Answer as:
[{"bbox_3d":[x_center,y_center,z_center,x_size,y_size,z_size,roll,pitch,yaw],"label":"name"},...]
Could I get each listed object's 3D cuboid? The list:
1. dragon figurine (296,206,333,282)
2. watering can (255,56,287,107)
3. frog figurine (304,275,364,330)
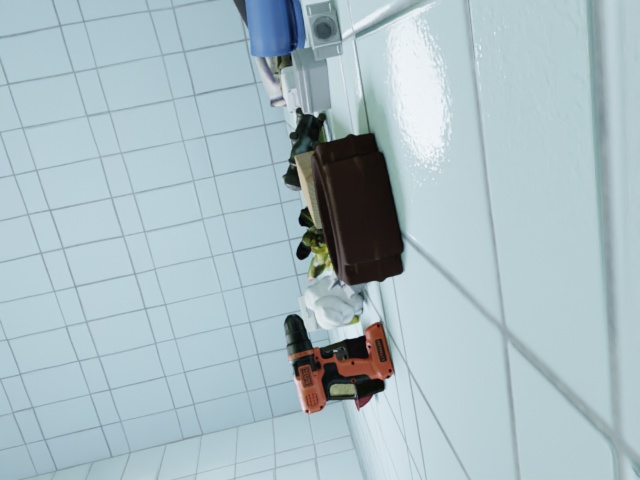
[{"bbox_3d":[0.004,-0.065,1.300,0.122,0.404,0.247,5,20,-4],"label":"dragon figurine"},{"bbox_3d":[-0.121,-0.528,1.598,0.103,0.222,0.353,-15,17,17],"label":"watering can"},{"bbox_3d":[0.027,0.137,1.162,0.138,0.123,0.159,15,-2,18],"label":"frog figurine"}]
